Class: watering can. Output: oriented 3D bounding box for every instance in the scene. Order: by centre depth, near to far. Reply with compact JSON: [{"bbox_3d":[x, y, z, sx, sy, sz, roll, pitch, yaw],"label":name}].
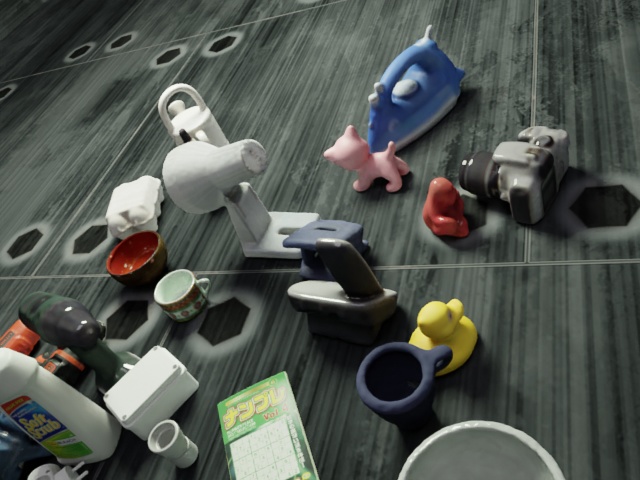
[{"bbox_3d":[-0.276,-0.243,1.220,0.172,0.195,0.101,18,58,39],"label":"watering can"}]

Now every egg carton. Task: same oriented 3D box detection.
[{"bbox_3d":[-0.382,-0.068,1.193,0.107,0.070,0.150,-18,42,10],"label":"egg carton"}]

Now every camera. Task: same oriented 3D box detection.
[{"bbox_3d":[0.289,-0.113,0.869,0.136,0.101,0.143,15,56,37],"label":"camera"}]

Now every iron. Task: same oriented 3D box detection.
[{"bbox_3d":[0.156,-0.277,1.072,0.118,0.142,0.259,24,62,41],"label":"iron"}]

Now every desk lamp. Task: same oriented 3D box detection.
[{"bbox_3d":[-0.132,-0.077,0.964,0.202,0.214,0.118,1,49,28],"label":"desk lamp"}]

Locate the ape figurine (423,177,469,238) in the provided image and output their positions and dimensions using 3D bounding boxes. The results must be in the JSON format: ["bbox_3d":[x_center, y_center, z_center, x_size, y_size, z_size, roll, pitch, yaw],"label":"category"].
[{"bbox_3d":[0.189,-0.054,0.868,0.075,0.092,0.078,16,57,38],"label":"ape figurine"}]

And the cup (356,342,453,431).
[{"bbox_3d":[0.110,0.175,0.675,0.118,0.095,0.091,-29,42,-2],"label":"cup"}]

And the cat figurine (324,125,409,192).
[{"bbox_3d":[0.078,-0.146,0.997,0.127,0.118,0.067,1,49,28],"label":"cat figurine"}]

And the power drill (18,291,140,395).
[{"bbox_3d":[-0.341,0.154,0.843,0.228,0.209,0.076,14,56,37],"label":"power drill"}]

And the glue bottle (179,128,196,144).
[{"bbox_3d":[-0.225,-0.147,1.113,0.078,0.174,0.037,-38,43,-12],"label":"glue bottle"}]

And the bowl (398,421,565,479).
[{"bbox_3d":[0.163,0.272,0.566,0.167,0.075,0.167,-14,43,14],"label":"bowl"}]

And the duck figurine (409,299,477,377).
[{"bbox_3d":[0.145,0.117,0.722,0.104,0.086,0.077,-35,42,-9],"label":"duck figurine"}]

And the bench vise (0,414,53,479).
[{"bbox_3d":[-0.483,0.271,0.789,0.121,0.220,0.207,-7,45,22],"label":"bench vise"}]

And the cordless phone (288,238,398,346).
[{"bbox_3d":[0.015,0.052,0.780,0.147,0.185,0.094,3,50,30],"label":"cordless phone"}]

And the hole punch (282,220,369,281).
[{"bbox_3d":[0.008,0.003,0.904,0.108,0.091,0.101,5,51,31],"label":"hole punch"}]
